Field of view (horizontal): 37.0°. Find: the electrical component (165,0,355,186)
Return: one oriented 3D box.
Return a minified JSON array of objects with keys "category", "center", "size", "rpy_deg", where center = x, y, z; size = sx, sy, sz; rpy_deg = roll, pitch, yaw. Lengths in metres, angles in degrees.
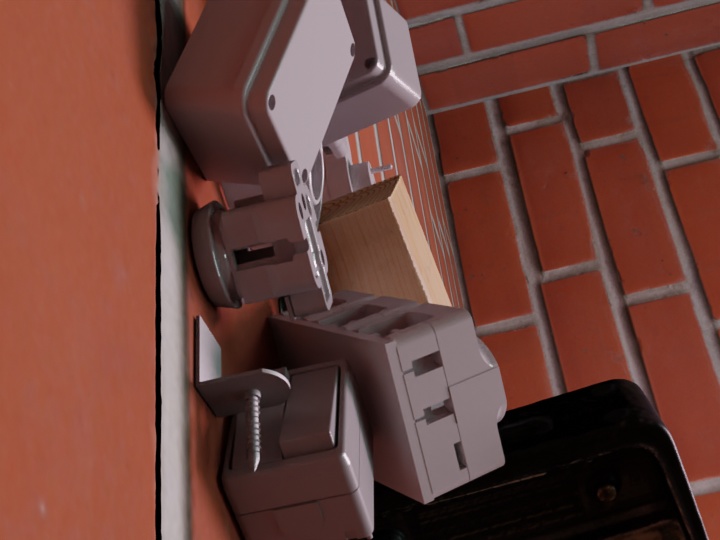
[{"category":"electrical component","center":[-0.050,-0.108,0.587],"size":[0.078,0.057,0.113],"rpy_deg":[67,35,-53]}]

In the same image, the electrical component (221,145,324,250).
[{"category":"electrical component","center":[-0.057,-0.061,0.665],"size":[0.099,0.064,0.099],"rpy_deg":[1,90,-80]}]

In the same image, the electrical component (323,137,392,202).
[{"category":"electrical component","center":[-0.006,-0.071,0.924],"size":[0.052,0.074,0.138],"rpy_deg":[24,54,-81]}]

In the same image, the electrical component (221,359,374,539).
[{"category":"electrical component","center":[-0.030,0.086,0.540],"size":[0.096,0.062,0.061],"rpy_deg":[-89,164,-60]}]

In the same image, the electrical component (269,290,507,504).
[{"category":"electrical component","center":[0.014,0.065,0.622],"size":[0.150,0.062,0.089],"rpy_deg":[7,-67,62]}]

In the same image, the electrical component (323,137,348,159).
[{"category":"electrical component","center":[-0.045,-0.132,0.828],"size":[0.055,0.050,0.089],"rpy_deg":[50,29,-74]}]

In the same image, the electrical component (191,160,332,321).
[{"category":"electrical component","center":[-0.052,-0.012,0.557],"size":[0.058,0.057,0.078],"rpy_deg":[-72,148,-76]}]

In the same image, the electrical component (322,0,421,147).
[{"category":"electrical component","center":[-0.023,-0.137,0.741],"size":[0.057,0.113,0.078],"rpy_deg":[27,48,-55]}]
